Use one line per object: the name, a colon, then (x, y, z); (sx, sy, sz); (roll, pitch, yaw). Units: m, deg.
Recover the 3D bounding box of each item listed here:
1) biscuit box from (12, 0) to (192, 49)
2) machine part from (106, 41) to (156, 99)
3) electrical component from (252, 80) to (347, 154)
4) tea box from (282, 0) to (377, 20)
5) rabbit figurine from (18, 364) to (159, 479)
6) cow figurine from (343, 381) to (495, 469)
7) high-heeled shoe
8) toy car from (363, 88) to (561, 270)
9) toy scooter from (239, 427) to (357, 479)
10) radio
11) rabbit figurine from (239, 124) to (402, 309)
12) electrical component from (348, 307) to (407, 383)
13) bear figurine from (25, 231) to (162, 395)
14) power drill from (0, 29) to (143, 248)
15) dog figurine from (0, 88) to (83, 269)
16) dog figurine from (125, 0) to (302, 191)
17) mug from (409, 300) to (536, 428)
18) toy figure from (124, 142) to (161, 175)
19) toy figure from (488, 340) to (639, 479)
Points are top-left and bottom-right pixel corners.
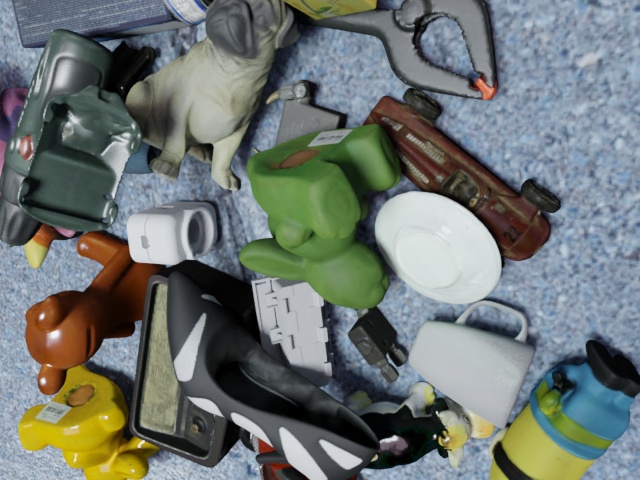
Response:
biscuit box: (-0.233, -0.248, 0.575); (0.203, 0.059, 0.062); (0, 106, 21)
machine part: (-0.252, -0.183, 0.600); (0.139, 0.084, 0.039); (6, 152, 29)
electrical component: (-0.019, -0.107, 0.540); (0.078, 0.045, 0.102); (27, 114, 14)
tea box: (0.001, -0.278, 0.428); (0.068, 0.098, 0.169); (5, 94, 36)
rabbit figurine: (-0.292, 0.271, 0.736); (0.163, 0.122, 0.173); (3, 120, 11)
cow figurine: (0.093, 0.196, 0.555); (0.167, 0.098, 0.068); (-15, 93, 24)
high-heeled shoe: (-0.049, 0.125, 0.515); (0.145, 0.086, 0.248); (-23, 98, 30)
toy car: (0.123, -0.056, 0.497); (0.202, 0.053, 0.089); (41, 119, 5)
toy scooter: (-0.018, 0.261, 0.630); (0.135, 0.075, 0.183); (1, 109, 22)
radio: (-0.146, 0.151, 0.648); (0.131, 0.073, 0.229); (19, 111, 16)
rabbit figurine: (-0.001, -0.002, 0.499); (0.159, 0.121, 0.170); (-3, 123, 31)
electrical component: (0.054, 0.100, 0.560); (0.021, 0.063, 0.094); (-37, 89, 26)
bear figurine: (-0.270, 0.076, 0.609); (0.132, 0.196, 0.120); (12, 112, 19)
power drill: (-0.238, -0.072, 0.491); (0.207, 0.086, 0.232); (31, 101, 57)
dog figurine: (-0.363, -0.077, 0.618); (0.108, 0.191, 0.219); (-36, 74, 20)
dog figurine: (-0.113, -0.167, 0.526); (0.173, 0.121, 0.190); (35, 109, 27)
mug: (0.147, 0.110, 0.522); (0.107, 0.080, 0.109); (20, 92, 24)
toy figure: (-0.255, -0.116, 0.620); (0.155, 0.058, 0.064); (16, 130, 14)
toy figure: (0.223, 0.181, 0.503); (0.082, 0.089, 0.180); (35, 117, 14)
